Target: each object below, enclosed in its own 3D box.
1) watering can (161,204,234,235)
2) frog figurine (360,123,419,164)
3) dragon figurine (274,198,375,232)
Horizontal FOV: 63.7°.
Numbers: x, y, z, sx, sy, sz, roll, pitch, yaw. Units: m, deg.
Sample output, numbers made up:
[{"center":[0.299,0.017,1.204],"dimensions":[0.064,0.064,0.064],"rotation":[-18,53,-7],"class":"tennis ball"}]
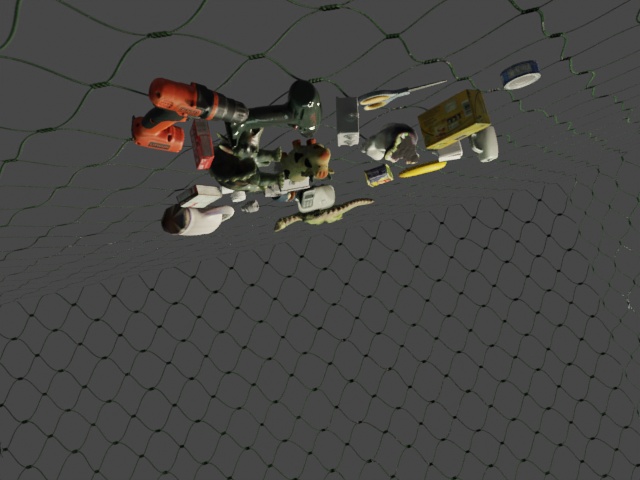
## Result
[{"center":[-0.460,-0.061,1.820],"dimensions":[0.344,0.105,0.225],"rotation":[-19,170,39],"class":"watering can"},{"center":[0.188,-0.276,1.433],"dimensions":[0.138,0.120,0.162],"rotation":[-19,-148,-24],"class":"frog figurine"},{"center":[0.006,-0.104,2.068],"dimensions":[0.409,0.121,0.245],"rotation":[-14,-170,16],"class":"dragon figurine"}]
